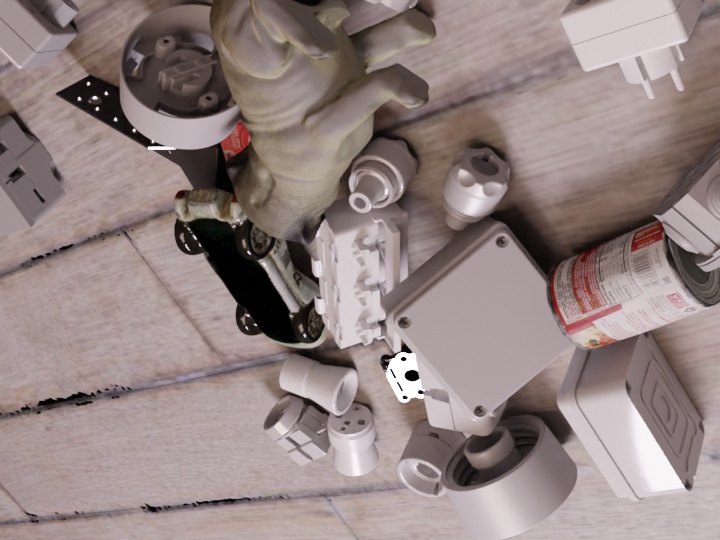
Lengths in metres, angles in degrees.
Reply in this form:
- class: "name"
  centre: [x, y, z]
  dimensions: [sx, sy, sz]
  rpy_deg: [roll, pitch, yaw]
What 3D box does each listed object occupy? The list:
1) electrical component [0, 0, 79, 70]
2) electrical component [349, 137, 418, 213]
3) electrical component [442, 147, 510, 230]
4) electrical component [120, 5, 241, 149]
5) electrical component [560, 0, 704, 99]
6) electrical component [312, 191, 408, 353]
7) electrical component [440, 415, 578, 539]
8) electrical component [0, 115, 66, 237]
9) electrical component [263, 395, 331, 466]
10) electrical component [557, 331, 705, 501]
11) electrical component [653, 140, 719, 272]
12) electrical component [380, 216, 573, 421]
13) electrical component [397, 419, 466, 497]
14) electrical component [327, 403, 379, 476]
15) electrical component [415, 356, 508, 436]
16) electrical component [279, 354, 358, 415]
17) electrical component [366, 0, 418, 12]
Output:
- class: "electrical component"
  centre: [-0.242, -0.198, 0.826]
  dimensions: [0.076, 0.083, 0.047]
  rpy_deg: [-44, 100, 8]
- class: "electrical component"
  centre: [0.013, -0.066, 0.784]
  dimensions: [0.043, 0.062, 0.043]
  rpy_deg: [17, 134, 18]
- class: "electrical component"
  centre: [0.079, -0.054, 0.767]
  dimensions: [0.043, 0.043, 0.062]
  rpy_deg: [30, 139, 6]
- class: "electrical component"
  centre: [-0.126, -0.139, 0.784]
  dimensions: [0.099, 0.099, 0.064]
  rpy_deg: [33, 144, 3]
- class: "electrical component"
  centre: [0.168, -0.136, 0.636]
  dimensions: [0.066, 0.047, 0.076]
  rpy_deg: [-12, 120, 38]
- class: "electrical component"
  centre: [0.000, 0.000, 0.840]
  dimensions: [0.078, 0.063, 0.121]
  rpy_deg: [-125, 24, -45]
- class: "electrical component"
  centre: [0.118, 0.164, 0.892]
  dimensions: [0.108, 0.108, 0.060]
  rpy_deg: [-19, 109, 41]
- class: "electrical component"
  centre: [-0.357, -0.079, 1.004]
  dimensions: [0.150, 0.061, 0.089]
  rpy_deg: [-11, 120, 38]
- class: "electrical component"
  centre: [-0.059, 0.153, 1.035]
  dimensions: [0.055, 0.048, 0.066]
  rpy_deg: [40, 138, -16]
- class: "electrical component"
  centre: [0.204, 0.108, 0.807]
  dimensions: [0.057, 0.078, 0.113]
  rpy_deg: [-18, 116, 38]
- class: "electrical component"
  centre: [0.224, -0.042, 0.661]
  dimensions: [0.051, 0.080, 0.080]
  rpy_deg: [41, 137, 2]
- class: "electrical component"
  centre: [0.089, 0.034, 0.791]
  dimensions: [0.109, 0.056, 0.108]
  rpy_deg: [-40, 105, 2]
- class: "electrical component"
  centre: [0.065, 0.171, 0.971]
  dimensions: [0.055, 0.047, 0.055]
  rpy_deg: [17, 134, 19]
- class: "electrical component"
  centre: [-0.007, 0.158, 1.006]
  dimensions: [0.045, 0.045, 0.055]
  rpy_deg: [12, 132, 23]
- class: "electrical component"
  centre: [0.088, 0.086, 0.877]
  dimensions: [0.059, 0.053, 0.095]
  rpy_deg: [8, 130, 27]
- class: "electrical component"
  centre: [-0.040, 0.101, 0.981]
  dimensions: [0.065, 0.044, 0.044]
  rpy_deg: [17, 134, 25]
- class: "electrical component"
  centre: [0.021, -0.198, 0.658]
  dimensions: [0.058, 0.078, 0.057]
  rpy_deg: [33, 116, 3]
